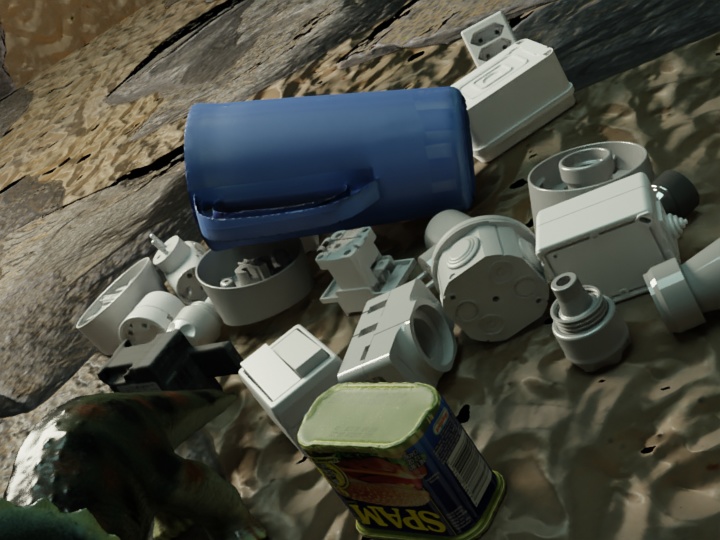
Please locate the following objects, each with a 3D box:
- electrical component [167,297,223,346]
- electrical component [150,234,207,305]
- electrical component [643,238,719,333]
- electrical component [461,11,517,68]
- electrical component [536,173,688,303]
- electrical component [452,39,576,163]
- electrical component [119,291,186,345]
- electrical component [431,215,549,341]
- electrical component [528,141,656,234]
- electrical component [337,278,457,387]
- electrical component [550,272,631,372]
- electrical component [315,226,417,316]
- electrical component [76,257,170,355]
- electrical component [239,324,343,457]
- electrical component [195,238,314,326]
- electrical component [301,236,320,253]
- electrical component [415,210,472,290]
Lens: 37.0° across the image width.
[{"bbox_3d":[-0.147,0.049,0.989,0.043,0.043,0.062,-11,33,37],"label":"electrical component"},{"bbox_3d":[-0.181,-0.008,1.085,0.043,0.079,0.077,-45,26,4],"label":"electrical component"},{"bbox_3d":[0.208,0.010,0.659,0.055,0.045,0.045,-26,27,16],"label":"electrical component"},{"bbox_3d":[0.144,-0.224,1.118,0.047,0.065,0.077,-26,-2,14],"label":"electrical component"},{"bbox_3d":[0.174,-0.021,0.730,0.096,0.061,0.061,-21,29,23],"label":"electrical component"},{"bbox_3d":[0.136,-0.160,1.016,0.113,0.057,0.078,-34,26,-2],"label":"electrical component"},{"bbox_3d":[-0.194,0.053,1.024,0.055,0.055,0.047,-18,26,28],"label":"electrical component"},{"bbox_3d":[0.092,0.006,0.756,0.080,0.080,0.051,-26,31,14],"label":"electrical component"},{"bbox_3d":[0.176,-0.055,0.813,0.099,0.064,0.099,-16,23,7],"label":"electrical component"},{"bbox_3d":[0.031,0.055,0.765,0.056,0.050,0.089,-26,26,34],"label":"electrical component"},{"bbox_3d":[0.141,0.030,0.679,0.043,0.062,0.043,-26,27,14],"label":"electrical component"},{"bbox_3d":[0.000,0.000,0.887,0.081,0.063,0.042,-7,38,40],"label":"electrical component"},{"bbox_3d":[-0.239,0.037,1.089,0.099,0.064,0.099,-26,27,14],"label":"electrical component"},{"bbox_3d":[-0.041,0.087,0.786,0.062,0.061,0.096,-38,27,-10],"label":"electrical component"},{"bbox_3d":[-0.093,0.006,0.972,0.099,0.064,0.099,-21,18,7],"label":"electrical component"},{"bbox_3d":[-0.084,-0.043,1.056,0.096,0.061,0.061,-29,26,9],"label":"electrical component"},{"bbox_3d":[0.072,-0.007,0.839,0.079,0.044,0.077,-37,26,-9],"label":"electrical component"}]
